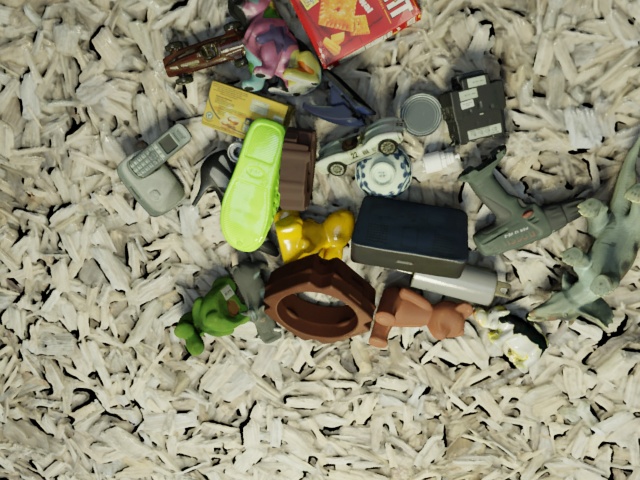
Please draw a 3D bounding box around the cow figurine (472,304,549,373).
[{"bbox_3d":[0.404,0.190,1.137,0.098,0.068,0.167,-43,96,9],"label":"cow figurine"}]

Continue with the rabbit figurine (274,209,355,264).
[{"bbox_3d":[-0.002,-0.003,1.140,0.173,0.122,0.162,-19,102,-7],"label":"rabbit figurine"}]

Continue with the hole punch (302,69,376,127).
[{"bbox_3d":[0.039,-0.263,1.069,0.116,0.142,0.092,43,103,12],"label":"hole punch"}]

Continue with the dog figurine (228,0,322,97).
[{"bbox_3d":[-0.087,-0.409,1.065,0.191,0.108,0.219,1,86,-21],"label":"dog figurine"}]

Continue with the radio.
[{"bbox_3d":[0.183,-0.008,1.095,0.230,0.073,0.131,10,58,6],"label":"radio"}]

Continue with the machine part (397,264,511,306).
[{"bbox_3d":[0.279,0.081,1.129,0.243,0.079,0.079,14,104,5],"label":"machine part"}]

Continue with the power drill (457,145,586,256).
[{"bbox_3d":[0.392,-0.087,1.082,0.232,0.086,0.207,-33,102,15],"label":"power drill"}]

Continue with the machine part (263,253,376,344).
[{"bbox_3d":[0.000,0.125,1.123,0.201,0.087,0.200,-26,128,35],"label":"machine part"}]

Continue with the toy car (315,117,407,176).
[{"bbox_3d":[0.082,-0.189,1.083,0.202,0.073,0.056,-21,126,26],"label":"toy car"}]

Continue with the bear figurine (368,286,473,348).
[{"bbox_3d":[0.215,0.174,1.138,0.196,0.132,0.120,19,134,8],"label":"bear figurine"}]

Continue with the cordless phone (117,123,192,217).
[{"bbox_3d":[-0.332,-0.153,1.173,0.184,0.089,0.146,-37,94,10],"label":"cordless phone"}]

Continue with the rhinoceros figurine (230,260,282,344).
[{"bbox_3d":[-0.133,0.134,1.186,0.073,0.112,0.190,-22,90,12],"label":"rhinoceros figurine"}]

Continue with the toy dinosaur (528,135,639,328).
[{"bbox_3d":[0.564,0.010,1.046,0.131,0.192,0.404,30,91,36],"label":"toy dinosaur"}]

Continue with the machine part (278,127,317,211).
[{"bbox_3d":[-0.042,-0.141,1.085,0.056,0.179,0.179,7,103,4],"label":"machine part"}]

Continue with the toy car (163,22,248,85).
[{"bbox_3d":[-0.236,-0.388,1.122,0.202,0.053,0.089,-13,103,10],"label":"toy car"}]

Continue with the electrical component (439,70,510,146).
[{"bbox_3d":[0.300,-0.258,1.047,0.115,0.058,0.134,-14,100,-11],"label":"electrical component"}]

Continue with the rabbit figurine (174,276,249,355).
[{"bbox_3d":[-0.257,0.189,1.211,0.170,0.159,0.121,-30,106,29],"label":"rabbit figurine"}]

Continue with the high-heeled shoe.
[{"bbox_3d":[-0.164,-0.080,1.180,0.248,0.086,0.145,35,80,-15],"label":"high-heeled shoe"}]

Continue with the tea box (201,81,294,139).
[{"bbox_3d":[-0.151,-0.260,1.126,0.170,0.068,0.098,22,105,5],"label":"tea box"}]
